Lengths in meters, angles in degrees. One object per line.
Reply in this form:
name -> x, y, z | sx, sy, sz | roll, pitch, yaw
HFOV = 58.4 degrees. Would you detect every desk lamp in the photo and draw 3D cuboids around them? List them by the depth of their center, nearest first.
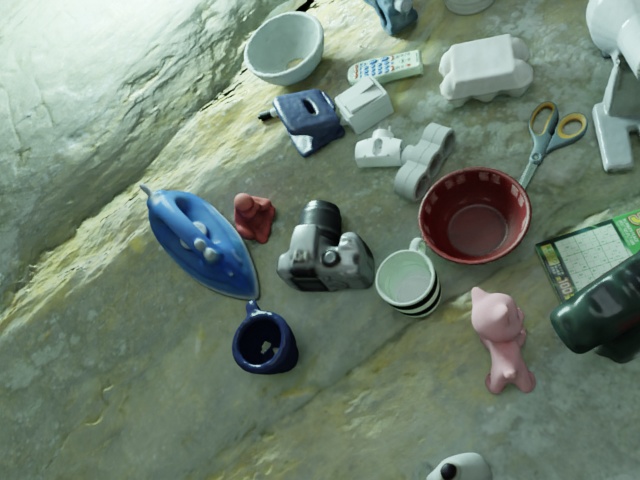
desk lamp -> 0.442, -0.236, 0.788 | 0.117, 0.214, 0.203 | -7, 62, 18

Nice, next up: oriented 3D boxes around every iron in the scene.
iron -> -0.206, -0.002, 0.959 | 0.119, 0.142, 0.257 | -47, 58, -6

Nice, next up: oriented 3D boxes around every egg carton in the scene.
egg carton -> 0.277, -0.283, 0.962 | 0.150, 0.070, 0.107 | -7, 62, 18

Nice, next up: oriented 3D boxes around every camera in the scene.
camera -> 0.008, 0.003, 0.898 | 0.142, 0.101, 0.137 | -3, 63, 20

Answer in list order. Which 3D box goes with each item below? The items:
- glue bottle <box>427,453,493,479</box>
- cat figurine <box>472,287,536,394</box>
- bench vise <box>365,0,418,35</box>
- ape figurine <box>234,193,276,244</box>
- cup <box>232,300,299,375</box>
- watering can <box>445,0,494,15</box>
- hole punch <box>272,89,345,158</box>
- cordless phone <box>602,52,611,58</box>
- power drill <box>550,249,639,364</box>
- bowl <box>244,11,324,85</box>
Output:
glue bottle -> 0.155, 0.274, 0.659 | 0.078, 0.173, 0.037 | -34, 57, 2
cat figurine -> 0.234, 0.125, 0.738 | 0.067, 0.118, 0.128 | -12, 60, 15
bench vise -> 0.107, -0.506, 1.053 | 0.206, 0.220, 0.121 | 36, 81, 32
ape figurine -> -0.118, -0.046, 0.978 | 0.078, 0.092, 0.076 | -38, 57, -1
cup -> -0.075, 0.153, 0.857 | 0.091, 0.095, 0.117 | -27, 58, 6
watering can -> 0.249, -0.507, 1.014 | 0.172, 0.194, 0.101 | -4, 63, 19
hole punch -> -0.021, -0.225, 1.033 | 0.101, 0.091, 0.108 | -31, 57, 4
cordless phone -> 0.492, -0.360, 0.850 | 0.147, 0.185, 0.094 | 9, 68, 25
power drill -> 0.376, 0.065, 0.661 | 0.229, 0.209, 0.075 | -32, 57, 3
bowl -> -0.060, -0.364, 1.130 | 0.167, 0.075, 0.167 | -9, 61, 17
